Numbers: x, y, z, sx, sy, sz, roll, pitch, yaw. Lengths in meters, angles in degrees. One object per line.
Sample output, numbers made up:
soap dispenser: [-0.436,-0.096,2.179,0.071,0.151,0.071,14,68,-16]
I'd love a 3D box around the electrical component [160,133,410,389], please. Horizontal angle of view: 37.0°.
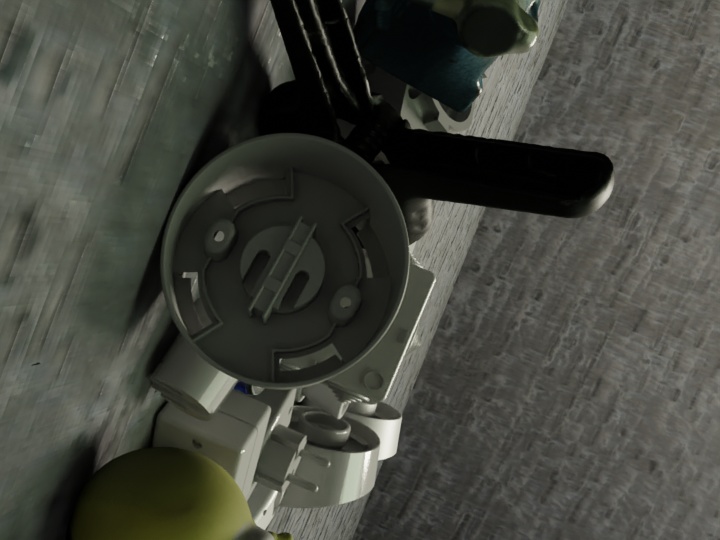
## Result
electrical component: [-0.031,0.001,0.445,0.064,0.099,0.099,106,8,-76]

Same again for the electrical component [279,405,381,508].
electrical component: [-0.035,0.144,0.823,0.099,0.099,0.064,-34,140,-76]

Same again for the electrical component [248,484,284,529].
electrical component: [-0.078,0.160,0.754,0.079,0.043,0.077,102,13,-52]

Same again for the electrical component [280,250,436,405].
electrical component: [-0.010,0.025,0.648,0.048,0.100,0.099,146,-32,-82]

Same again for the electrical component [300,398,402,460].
electrical component: [-0.013,0.143,0.966,0.099,0.099,0.064,-17,123,-80]

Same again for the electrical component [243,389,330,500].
electrical component: [-0.056,0.109,0.646,0.047,0.076,0.083,103,12,-47]

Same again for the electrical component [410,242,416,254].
electrical component: [0.015,-0.018,0.880,0.075,0.047,0.083,-51,162,-64]

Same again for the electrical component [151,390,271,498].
electrical component: [-0.086,0.104,0.539,0.076,0.047,0.065,-57,166,-54]

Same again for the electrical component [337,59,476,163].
electrical component: [0.025,-0.095,0.582,0.050,0.056,0.089,44,46,-41]

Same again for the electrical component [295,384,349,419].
electrical component: [-0.032,0.081,0.804,0.045,0.055,0.045,22,90,-82]

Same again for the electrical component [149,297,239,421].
electrical component: [-0.071,0.041,0.500,0.046,0.040,0.040,-58,169,-25]
